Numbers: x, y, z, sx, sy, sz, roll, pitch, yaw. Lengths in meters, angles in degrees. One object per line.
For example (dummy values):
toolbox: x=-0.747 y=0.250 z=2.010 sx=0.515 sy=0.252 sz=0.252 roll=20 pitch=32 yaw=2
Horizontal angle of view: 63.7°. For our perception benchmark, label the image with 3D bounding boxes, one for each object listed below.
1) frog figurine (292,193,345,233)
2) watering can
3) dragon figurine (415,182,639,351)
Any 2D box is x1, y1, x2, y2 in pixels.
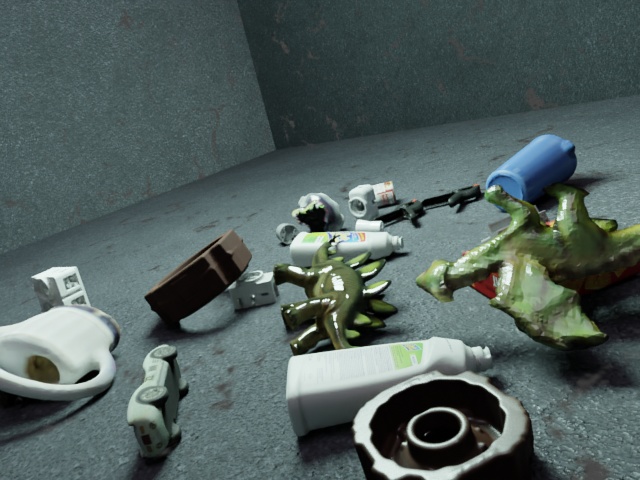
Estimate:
frog figurine: x=0.004 y=-0.071 z=1.406 sx=0.138 sy=0.121 sz=0.161 roll=23 pitch=15 yaw=9
watering can: x=-0.506 y=0.180 z=0.895 sx=0.348 sy=0.103 sz=0.227 roll=16 pitch=16 yaw=6
dragon figurine: x=0.327 y=0.043 z=0.679 sx=0.410 sy=0.119 sz=0.248 roll=2 pitch=50 yaw=29
